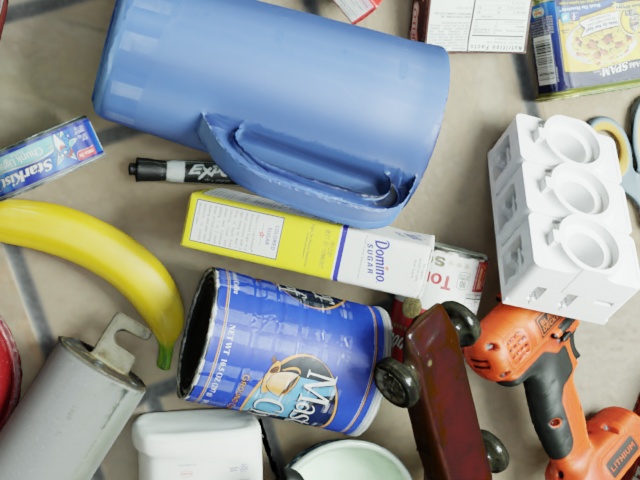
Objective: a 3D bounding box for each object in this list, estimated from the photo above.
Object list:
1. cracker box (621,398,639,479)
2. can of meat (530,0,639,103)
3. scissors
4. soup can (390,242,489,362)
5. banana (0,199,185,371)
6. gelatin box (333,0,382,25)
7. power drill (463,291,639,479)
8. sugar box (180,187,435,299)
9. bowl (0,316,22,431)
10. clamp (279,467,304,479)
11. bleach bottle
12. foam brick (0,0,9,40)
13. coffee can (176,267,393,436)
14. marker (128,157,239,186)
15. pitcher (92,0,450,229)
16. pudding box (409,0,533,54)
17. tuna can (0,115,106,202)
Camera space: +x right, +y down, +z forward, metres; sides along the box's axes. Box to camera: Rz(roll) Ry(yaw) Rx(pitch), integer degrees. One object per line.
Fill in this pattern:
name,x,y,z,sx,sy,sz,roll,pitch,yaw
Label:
cracker box,0.376,0.214,0.943,0.213,0.072,0.164,18,92,-14
can of meat,0.223,-0.161,0.870,0.102,0.057,0.084,-10,97,-13
scissors,0.268,-0.025,0.918,0.096,0.016,0.202,-1,96,-12
soup can,0.092,0.055,0.857,0.068,0.068,0.102,12,94,-15
banana,-0.171,0.020,0.806,0.197,0.037,0.069,39,86,-15
gelatin box,0.018,-0.217,0.808,0.089,0.030,0.073,48,41,-15
power drill,0.210,0.104,0.883,0.184,0.057,0.187,-37,109,-31
sugar box,-0.005,0.001,0.788,0.176,0.093,0.048,15,97,6
bowl,-0.301,0.107,0.776,0.162,0.055,0.162,-2,97,-14
clamp,-0.023,0.272,0.807,0.164,0.036,0.209,-44,115,7
bleach bottle,-0.096,0.263,0.841,0.102,0.068,0.251,-1,99,-13
foam brick,-0.265,-0.158,0.754,0.078,0.053,0.051,14,93,-14
coffee can,-0.028,0.086,0.814,0.140,0.103,0.103,15,93,-15
marker,-0.087,-0.052,0.827,0.121,0.020,0.020,2,96,-14
pitcher,-0.037,-0.103,0.772,0.242,0.149,0.145,15,93,-12
pudding box,0.122,-0.203,0.838,0.090,0.039,0.113,-2,114,-16
tuna can,-0.199,-0.058,0.765,0.086,0.086,0.034,-25,100,-10
